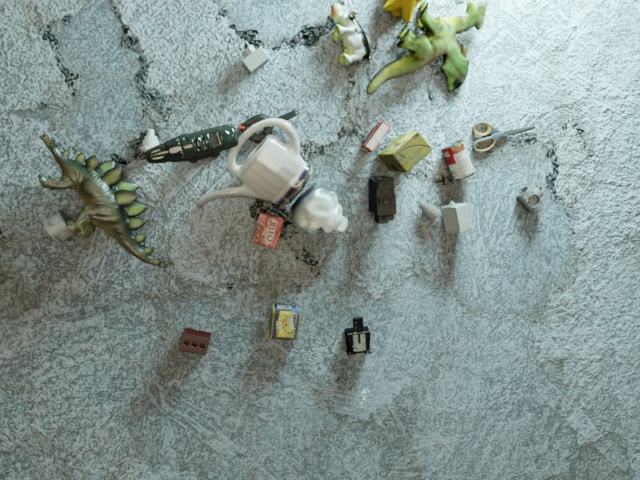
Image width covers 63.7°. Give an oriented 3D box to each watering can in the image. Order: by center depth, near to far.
[{"bbox_3d":[-0.167,-0.170,1.421,0.223,0.106,0.344,38,-73,-15],"label":"watering can"}]

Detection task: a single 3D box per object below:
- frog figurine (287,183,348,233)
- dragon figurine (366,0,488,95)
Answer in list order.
[{"bbox_3d":[0.004,-0.073,1.443,0.159,0.121,0.139,41,-108,1],"label":"frog figurine"},{"bbox_3d":[0.324,-0.517,1.447,0.241,0.123,0.410,34,-87,-18],"label":"dragon figurine"}]
